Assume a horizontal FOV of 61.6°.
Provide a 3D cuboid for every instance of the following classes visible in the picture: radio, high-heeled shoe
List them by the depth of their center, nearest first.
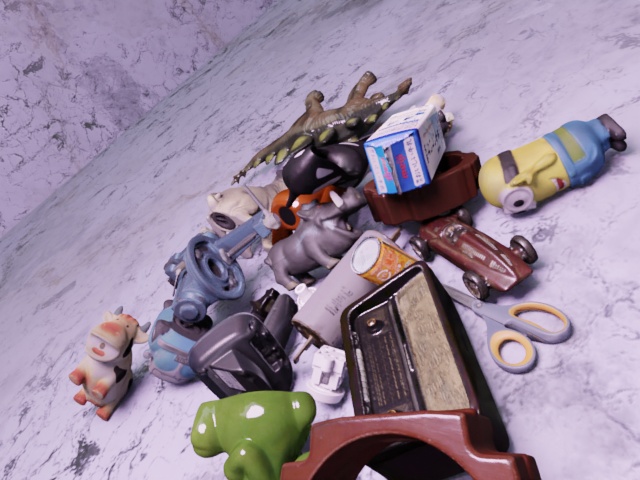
[{"bbox_3d":[0.099,0.139,0.583,0.131,0.073,0.230,-33,30,17],"label":"radio"},{"bbox_3d":[0.030,-0.132,0.818,0.249,0.086,0.145,-41,-10,-35],"label":"high-heeled shoe"}]

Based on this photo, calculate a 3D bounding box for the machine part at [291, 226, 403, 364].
[{"bbox_3d":[0.042,0.070,0.735,0.243,0.079,0.079,-48,33,-19],"label":"machine part"}]

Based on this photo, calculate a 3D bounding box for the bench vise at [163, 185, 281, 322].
[{"bbox_3d":[-0.155,0.021,0.877,0.240,0.128,0.224,-37,16,20],"label":"bench vise"}]

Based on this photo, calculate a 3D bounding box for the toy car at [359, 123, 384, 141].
[{"bbox_3d":[0.076,-0.159,1.028,0.202,0.056,0.073,-23,40,24],"label":"toy car"}]

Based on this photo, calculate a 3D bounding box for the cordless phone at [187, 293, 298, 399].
[{"bbox_3d":[-0.080,0.127,0.715,0.089,0.146,0.184,-6,43,29],"label":"cordless phone"}]

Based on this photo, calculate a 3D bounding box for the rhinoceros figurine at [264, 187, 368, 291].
[{"bbox_3d":[-0.002,-0.002,0.813,0.190,0.112,0.073,-39,-16,26],"label":"rhinoceros figurine"}]

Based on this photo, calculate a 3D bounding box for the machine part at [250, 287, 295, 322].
[{"bbox_3d":[-0.099,0.134,0.805,0.039,0.084,0.139,39,90,29],"label":"machine part"}]

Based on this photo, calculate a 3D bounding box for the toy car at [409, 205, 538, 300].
[{"bbox_3d":[0.188,0.008,0.685,0.089,0.053,0.202,-32,24,-5],"label":"toy car"}]

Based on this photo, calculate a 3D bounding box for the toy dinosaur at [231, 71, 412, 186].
[{"bbox_3d":[-0.006,-0.232,1.163,0.472,0.105,0.198,-19,39,35],"label":"toy dinosaur"}]

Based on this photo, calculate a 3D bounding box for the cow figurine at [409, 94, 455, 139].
[{"bbox_3d":[0.182,-0.178,0.925,0.098,0.068,0.167,38,75,18],"label":"cow figurine"}]

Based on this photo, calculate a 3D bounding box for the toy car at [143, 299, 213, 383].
[{"bbox_3d":[-0.229,0.170,0.854,0.103,0.109,0.162,-59,22,7],"label":"toy car"}]

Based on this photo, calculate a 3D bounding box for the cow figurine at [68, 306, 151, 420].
[{"bbox_3d":[-0.337,0.194,0.869,0.127,0.085,0.194,-59,-6,-42],"label":"cow figurine"}]

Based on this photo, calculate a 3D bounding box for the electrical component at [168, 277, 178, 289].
[{"bbox_3d":[-0.231,0.073,1.032,0.119,0.047,0.075,7,53,51],"label":"electrical component"}]

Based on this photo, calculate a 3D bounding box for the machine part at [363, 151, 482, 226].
[{"bbox_3d":[0.153,-0.078,0.797,0.179,0.056,0.179,-21,15,6],"label":"machine part"}]

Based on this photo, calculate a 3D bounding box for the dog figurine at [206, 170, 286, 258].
[{"bbox_3d":[-0.116,-0.083,1.013,0.121,0.172,0.190,2,55,32],"label":"dog figurine"}]

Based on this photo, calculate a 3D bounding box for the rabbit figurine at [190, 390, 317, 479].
[{"bbox_3d":[-0.048,0.258,0.575,0.159,0.121,0.170,-16,55,20],"label":"rabbit figurine"}]

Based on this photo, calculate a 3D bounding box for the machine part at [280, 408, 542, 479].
[{"bbox_3d":[0.071,0.238,0.411,0.202,0.087,0.201,-15,65,27],"label":"machine part"}]

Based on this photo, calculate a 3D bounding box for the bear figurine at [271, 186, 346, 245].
[{"bbox_3d":[0.003,-0.069,0.939,0.120,0.131,0.196,12,36,34],"label":"bear figurine"}]

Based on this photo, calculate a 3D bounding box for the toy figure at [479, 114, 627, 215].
[{"bbox_3d":[0.299,-0.099,0.703,0.180,0.082,0.089,-32,35,11],"label":"toy figure"}]
